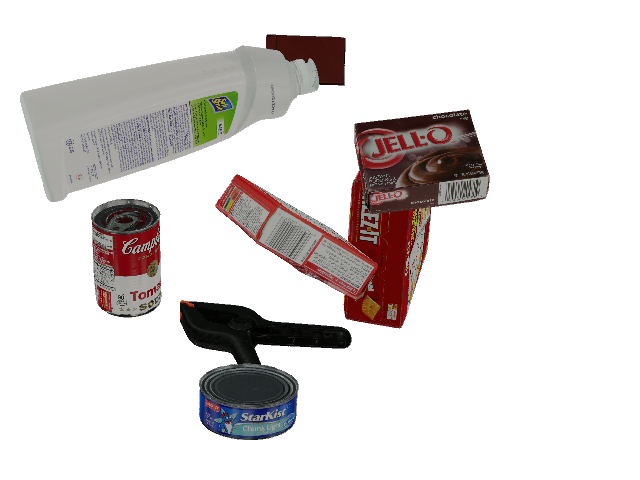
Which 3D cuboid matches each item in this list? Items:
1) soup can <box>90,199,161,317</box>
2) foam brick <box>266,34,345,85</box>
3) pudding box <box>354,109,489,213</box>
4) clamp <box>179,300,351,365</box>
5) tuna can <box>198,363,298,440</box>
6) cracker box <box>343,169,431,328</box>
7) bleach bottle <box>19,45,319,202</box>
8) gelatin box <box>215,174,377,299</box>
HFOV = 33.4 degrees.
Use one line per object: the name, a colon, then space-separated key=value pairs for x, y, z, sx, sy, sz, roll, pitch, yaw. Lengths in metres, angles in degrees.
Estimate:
soup can: x=-0.196 y=0.018 z=1.082 sx=0.068 sy=0.102 sz=0.068 roll=3 pitch=30 yaw=-2
foam brick: x=-0.016 y=-0.193 z=1.142 sx=0.078 sy=0.051 sz=0.053 roll=0 pitch=12 yaw=-13
pudding box: x=0.092 y=-0.074 z=0.988 sx=0.113 sy=0.090 sz=0.039 roll=-6 pitch=-40 yaw=-3
clamp: x=-0.092 y=0.113 z=1.236 sx=0.210 sy=0.036 sz=0.164 roll=14 pitch=22 yaw=29
tuna can: x=-0.062 y=0.139 z=0.921 sx=0.086 sy=0.034 sz=0.086 roll=3 pitch=17 yaw=-1
cracker box: x=0.080 y=-0.023 z=1.205 sx=0.072 sy=0.164 sz=0.213 roll=7 pitch=23 yaw=11
bleach bottle: x=-0.124 y=-0.110 z=0.923 sx=0.250 sy=0.068 sz=0.103 roll=-15 pitch=-31 yaw=-13
gelatin box: x=-0.015 y=-0.002 z=0.688 sx=0.089 sy=0.030 sz=0.073 roll=31 pitch=4 yaw=-32
